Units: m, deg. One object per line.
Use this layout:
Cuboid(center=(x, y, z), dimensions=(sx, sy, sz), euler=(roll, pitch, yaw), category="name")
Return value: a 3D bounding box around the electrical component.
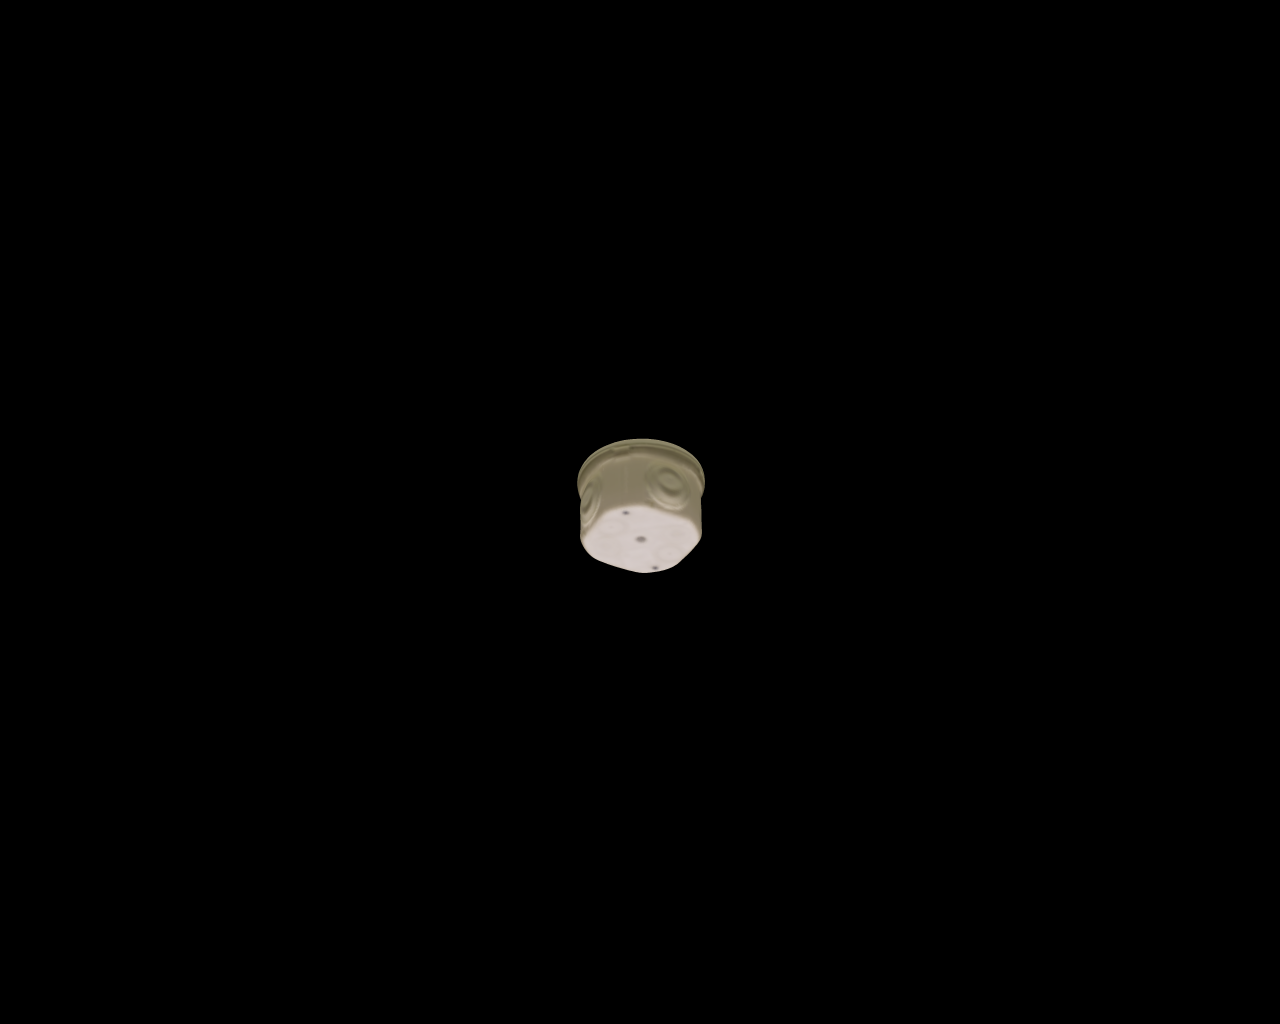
Cuboid(center=(0.001, -0.003, 0.650), dimensions=(0.080, 0.051, 0.080), euler=(0, -37, 0), category="electrical component")
